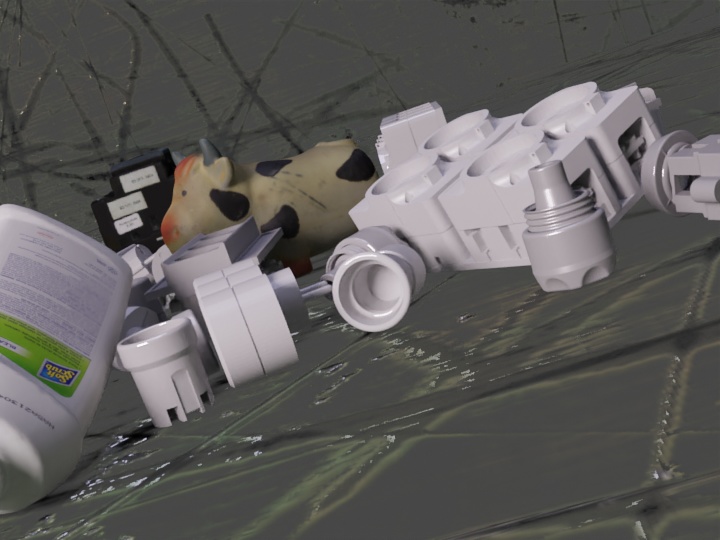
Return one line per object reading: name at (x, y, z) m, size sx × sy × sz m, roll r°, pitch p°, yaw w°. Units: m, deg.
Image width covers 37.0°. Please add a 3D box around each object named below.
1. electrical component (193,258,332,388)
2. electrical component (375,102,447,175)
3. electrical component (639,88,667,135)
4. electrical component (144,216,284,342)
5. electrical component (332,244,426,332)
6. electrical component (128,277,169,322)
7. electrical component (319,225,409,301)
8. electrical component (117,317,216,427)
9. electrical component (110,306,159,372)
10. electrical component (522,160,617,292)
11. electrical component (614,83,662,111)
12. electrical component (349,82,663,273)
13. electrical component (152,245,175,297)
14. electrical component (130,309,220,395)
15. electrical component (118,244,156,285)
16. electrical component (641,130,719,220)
electrical component at (-0.051, 0.022, 0.617) m, size 0.074 × 0.052 × 0.138 m, roll -21°, pitch 10°, yaw -8°
electrical component at (0.054, -0.096, 0.959) m, size 0.062 × 0.089 × 0.150 m, roll -18°, pitch 10°, yaw 6°
electrical component at (0.198, -0.112, 0.880) m, size 0.089 × 0.050 × 0.055 m, roll -20°, pitch 8°, yaw -1°
electrical component at (-0.095, 0.007, 0.756) m, size 0.079 × 0.063 × 0.121 m, roll -18°, pitch 10°, yaw 7°
electrical component at (0.015, 0.007, 0.612) m, size 0.044 × 0.044 × 0.065 m, roll -16°, pitch 5°, yaw 18°
electrical component at (-0.172, 0.035, 0.795) m, size 0.055 × 0.047 × 0.055 m, roll -19°, pitch 10°, yaw 3°
electrical component at (0.000, 0.000, 0.666) m, size 0.043 × 0.043 × 0.062 m, roll -11°, pitch 13°, yaw 41°
electrical component at (-0.098, 0.053, 0.554) m, size 0.040 × 0.046 × 0.040 m, roll -19°, pitch 10°, yaw 3°
electrical component at (-0.161, 0.046, 0.724) m, size 0.043 × 0.043 × 0.081 m, roll -25°, pitch 12°, yaw -31°
electrical component at (0.102, -0.023, 0.538) m, size 0.043 × 0.062 × 0.043 m, roll -19°, pitch 9°, yaw 3°
electrical component at (0.155, -0.086, 0.785) m, size 0.121 × 0.063 × 0.079 m, roll -25°, pitch 11°, yaw -32°
electrical component at (0.087, -0.055, 0.678) m, size 0.105 × 0.060 × 0.186 m, roll -42°, pitch 20°, yaw -29°
electrical component at (-0.122, -0.012, 0.948) m, size 0.138 × 0.052 × 0.073 m, roll -17°, pitch 10°, yaw 17°
electrical component at (-0.109, 0.050, 0.616) m, size 0.046 × 0.040 × 0.040 m, roll -26°, pitch 11°, yaw -11°
electrical component at (-0.211, 0.002, 1.006) m, size 0.076 × 0.047 × 0.083 m, roll -34°, pitch 5°, yaw 15°
electrical component at (0.188, -0.052, 0.584) m, size 0.066 × 0.048 × 0.055 m, roll -26°, pitch 19°, yaw -33°
